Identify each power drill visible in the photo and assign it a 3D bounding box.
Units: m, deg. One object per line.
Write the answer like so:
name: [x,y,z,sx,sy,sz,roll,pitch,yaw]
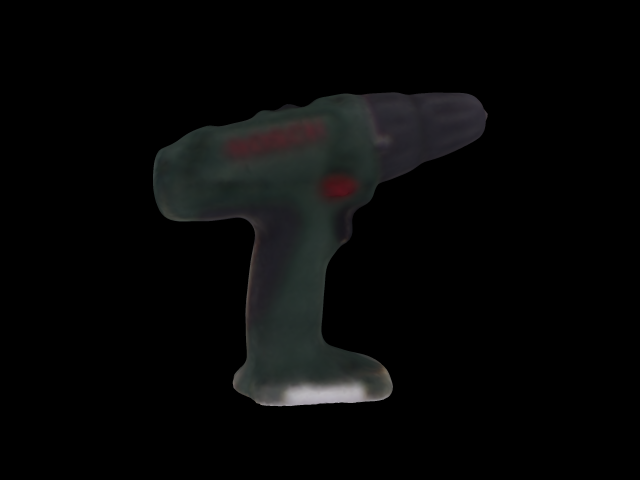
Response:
power drill: [0.004,0.001,0.400,0.229,0.208,0.075,0,4,-7]
